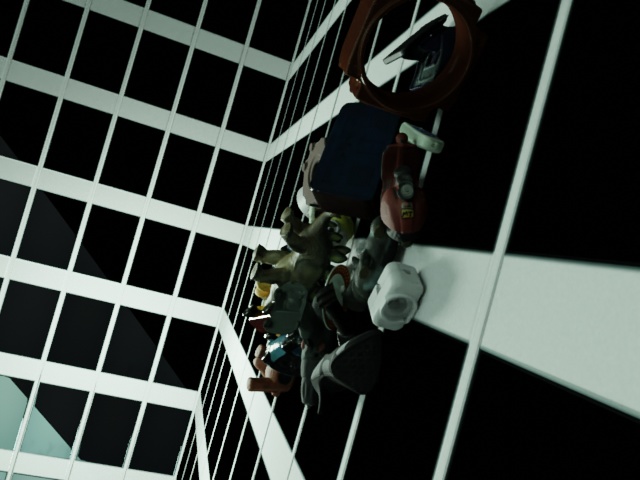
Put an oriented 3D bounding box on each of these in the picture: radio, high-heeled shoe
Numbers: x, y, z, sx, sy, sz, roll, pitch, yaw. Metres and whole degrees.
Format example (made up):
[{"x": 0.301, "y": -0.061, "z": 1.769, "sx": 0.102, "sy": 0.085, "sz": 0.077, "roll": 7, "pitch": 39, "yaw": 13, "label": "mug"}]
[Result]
[{"x": 0.077, "y": -0.153, "z": 1.007, "sx": 0.073, "sy": 0.131, "sz": 0.229, "roll": 64, "pitch": -139, "yaw": -54, "label": "radio"}, {"x": 0.053, "y": 0.203, "z": 0.942, "sx": 0.248, "sy": 0.086, "sz": 0.145, "roll": -56, "pitch": 8, "yaw": 33, "label": "high-heeled shoe"}]

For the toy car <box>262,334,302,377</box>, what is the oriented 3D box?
[{"x": -0.059, "y": 0.240, "z": 1.230, "sx": 0.161, "sy": 0.109, "sz": 0.103, "roll": -51, "pitch": 19, "yaw": 46, "label": "toy car"}]

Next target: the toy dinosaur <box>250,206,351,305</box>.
[{"x": -0.052, "y": 0.074, "z": 1.179, "sx": 0.471, "sy": 0.198, "sz": 0.105, "roll": -50, "pitch": 22, "yaw": 44, "label": "toy dinosaur"}]

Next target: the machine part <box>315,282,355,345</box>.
[{"x": 0.035, "y": 0.144, "z": 0.990, "sx": 0.084, "sy": 0.039, "sz": 0.138, "roll": -89, "pitch": -24, "yaw": -54, "label": "machine part"}]

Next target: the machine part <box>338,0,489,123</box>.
[{"x": 0.146, "y": -0.304, "z": 0.859, "sx": 0.087, "sy": 0.201, "sz": 0.201, "roll": -101, "pitch": 31, "yaw": -56, "label": "machine part"}]

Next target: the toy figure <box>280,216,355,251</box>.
[{"x": -0.005, "y": -0.007, "z": 1.225, "sx": 0.180, "sy": 0.082, "sz": 0.089, "roll": -26, "pitch": 39, "yaw": 32, "label": "toy figure"}]

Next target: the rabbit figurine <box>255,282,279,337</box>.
[{"x": -0.099, "y": 0.159, "z": 1.430, "sx": 0.173, "sy": 0.162, "sz": 0.121, "roll": -61, "pitch": -5, "yaw": -25, "label": "rabbit figurine"}]

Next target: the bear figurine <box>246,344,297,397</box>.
[{"x": -0.132, "y": 0.322, "z": 1.378, "sx": 0.196, "sy": 0.132, "sz": 0.120, "roll": 5, "pitch": 77, "yaw": 69, "label": "bear figurine"}]

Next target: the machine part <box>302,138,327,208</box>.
[{"x": 0.009, "y": -0.160, "z": 1.294, "sx": 0.179, "sy": 0.056, "sz": 0.179, "roll": -172, "pitch": 90, "yaw": -67, "label": "machine part"}]

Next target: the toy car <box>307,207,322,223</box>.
[{"x": 0.005, "y": -0.040, "z": 1.352, "sx": 0.056, "sy": 0.073, "sz": 0.202, "roll": 119, "pitch": 160, "yaw": -43, "label": "toy car"}]

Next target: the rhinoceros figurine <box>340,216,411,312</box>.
[{"x": 0.091, "y": 0.042, "z": 0.949, "sx": 0.112, "sy": 0.073, "sz": 0.190, "roll": -118, "pitch": 46, "yaw": -68, "label": "rhinoceros figurine"}]

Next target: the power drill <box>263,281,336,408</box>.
[{"x": -0.026, "y": 0.191, "z": 1.055, "sx": 0.086, "sy": 0.207, "sz": 0.232, "roll": -3, "pitch": 56, "yaw": 32, "label": "power drill"}]

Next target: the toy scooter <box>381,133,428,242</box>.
[{"x": 0.135, "y": -0.093, "z": 0.874, "sx": 0.184, "sy": 0.075, "sz": 0.135, "roll": -86, "pitch": -5, "yaw": -53, "label": "toy scooter"}]

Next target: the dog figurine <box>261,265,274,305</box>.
[{"x": -0.124, "y": 0.172, "z": 1.602, "sx": 0.191, "sy": 0.121, "sz": 0.172, "roll": -72, "pitch": 8, "yaw": -65, "label": "dog figurine"}]

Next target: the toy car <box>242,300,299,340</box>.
[{"x": -0.104, "y": 0.173, "z": 1.175, "sx": 0.053, "sy": 0.089, "sz": 0.202, "roll": -44, "pitch": 9, "yaw": -27, "label": "toy car"}]

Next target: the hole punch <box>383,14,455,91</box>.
[{"x": 0.195, "y": -0.340, "z": 0.985, "sx": 0.116, "sy": 0.092, "sz": 0.142, "roll": -44, "pitch": 12, "yaw": -3, "label": "hole punch"}]
